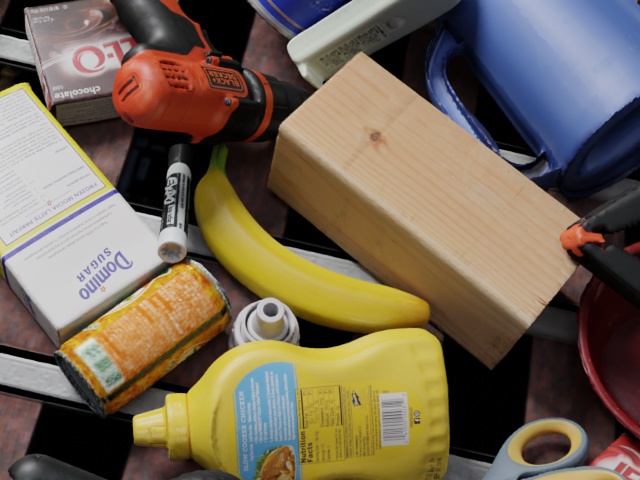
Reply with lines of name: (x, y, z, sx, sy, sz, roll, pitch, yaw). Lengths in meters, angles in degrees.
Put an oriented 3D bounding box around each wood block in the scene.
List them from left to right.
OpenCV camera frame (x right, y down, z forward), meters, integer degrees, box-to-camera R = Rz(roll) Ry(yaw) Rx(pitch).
wood block: (0.073, -0.020, 0.732, 0.206, 0.090, 0.090, 40, 65, 11)

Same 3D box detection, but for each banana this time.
banana: (-0.019, 0.013, 0.727, 0.198, 0.037, 0.069, 39, 86, 11)

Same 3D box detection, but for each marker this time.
marker: (-0.098, -0.029, 0.732, 0.020, 0.020, 0.121, 3, 38, -6)

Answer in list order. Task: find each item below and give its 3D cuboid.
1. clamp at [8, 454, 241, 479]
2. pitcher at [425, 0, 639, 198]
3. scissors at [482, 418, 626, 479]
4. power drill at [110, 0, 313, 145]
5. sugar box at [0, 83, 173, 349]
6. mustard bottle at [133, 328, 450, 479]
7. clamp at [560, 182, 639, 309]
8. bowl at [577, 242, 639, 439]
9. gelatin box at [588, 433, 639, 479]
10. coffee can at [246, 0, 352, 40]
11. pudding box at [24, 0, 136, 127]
clamp: (-0.097, 0.165, 0.612, 0.171, 0.120, 0.039, -12, 23, -17)
pitcher: (0.157, -0.154, 0.803, 0.148, 0.145, 0.243, -8, 54, -46)
scissors: (0.092, 0.156, 0.676, 0.202, 0.016, 0.096, -6, 36, 9)
power drill: (-0.090, -0.152, 0.755, 0.184, 0.057, 0.188, 0, 57, -53)
sugar box: (-0.188, -0.019, 0.725, 0.093, 0.048, 0.176, -34, 74, -24)
mustard bottle: (-0.019, 0.110, 0.661, 0.191, 0.058, 0.096, -4, 98, -9)
clamp: (0.259, -0.003, 0.685, 0.210, 0.036, 0.164, 11, 80, -10)
bowl: (0.244, 0.082, 0.722, 0.162, 0.055, 0.162, 3, 61, -6)
gelatin box: (0.200, 0.171, 0.663, 0.073, 0.030, 0.089, -34, 44, -21)
coffee can: (0.013, -0.226, 0.785, 0.102, 0.140, 0.103, 38, 31, -28)
pudding box: (-0.154, -0.137, 0.796, 0.113, 0.039, 0.090, -14, 64, -15)
